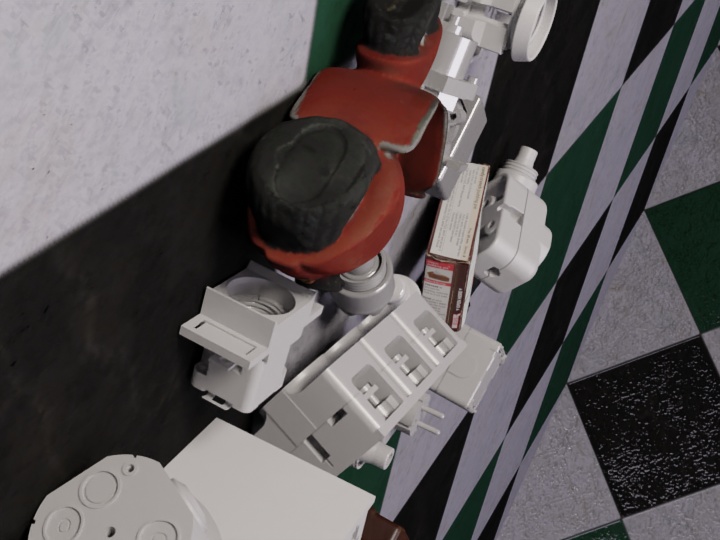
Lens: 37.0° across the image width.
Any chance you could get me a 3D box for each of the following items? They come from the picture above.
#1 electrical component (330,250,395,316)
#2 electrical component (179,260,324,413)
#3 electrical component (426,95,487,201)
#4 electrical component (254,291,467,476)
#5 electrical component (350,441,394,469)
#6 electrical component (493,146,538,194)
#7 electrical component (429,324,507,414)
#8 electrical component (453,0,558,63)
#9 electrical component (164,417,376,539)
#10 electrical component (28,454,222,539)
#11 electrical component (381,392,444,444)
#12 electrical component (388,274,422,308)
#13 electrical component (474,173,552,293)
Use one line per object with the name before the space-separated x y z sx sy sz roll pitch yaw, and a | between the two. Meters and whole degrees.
electrical component | 0.000 0.000 0.695 0.043 0.043 0.062 -58 160 -26
electrical component | -0.058 0.037 0.570 0.081 0.042 0.063 -35 146 -59
electrical component | 0.053 -0.083 0.739 0.065 0.047 0.076 -63 162 -9
electrical component | -0.002 0.079 0.720 0.089 0.061 0.150 -44 176 31
electrical component | -0.005 0.130 0.816 0.048 0.062 0.048 -56 160 -32
electrical component | 0.152 -0.088 1.037 0.062 0.043 0.043 -66 163 -3
electrical component | 0.085 0.082 0.930 0.061 0.061 0.096 -61 166 -4
electrical component | 0.100 -0.178 0.743 0.058 0.057 0.078 -37 146 -59
electrical component | -0.084 0.169 0.555 0.186 0.105 0.060 -43 151 -52
electrical component | -0.105 0.127 0.484 0.080 0.080 0.051 -58 156 -28
electrical component | 0.032 0.111 0.879 0.047 0.077 0.065 -47 154 -48
electrical component | 0.026 0.022 0.807 0.040 0.040 0.078 -62 163 -14
electrical component | 0.131 -0.030 0.962 0.054 0.059 0.095 -32 -148 44
